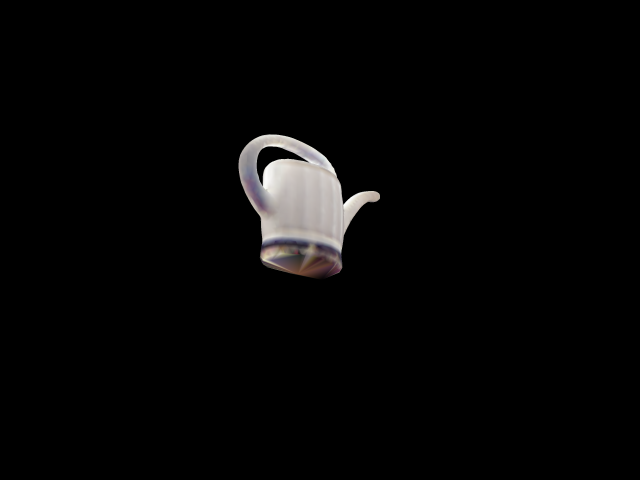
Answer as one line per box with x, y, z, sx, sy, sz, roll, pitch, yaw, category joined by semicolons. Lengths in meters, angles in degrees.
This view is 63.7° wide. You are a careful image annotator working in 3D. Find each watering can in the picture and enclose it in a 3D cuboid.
0.003;-0.043;0.850;0.103;0.228;0.345;-17;-25;39;watering can
